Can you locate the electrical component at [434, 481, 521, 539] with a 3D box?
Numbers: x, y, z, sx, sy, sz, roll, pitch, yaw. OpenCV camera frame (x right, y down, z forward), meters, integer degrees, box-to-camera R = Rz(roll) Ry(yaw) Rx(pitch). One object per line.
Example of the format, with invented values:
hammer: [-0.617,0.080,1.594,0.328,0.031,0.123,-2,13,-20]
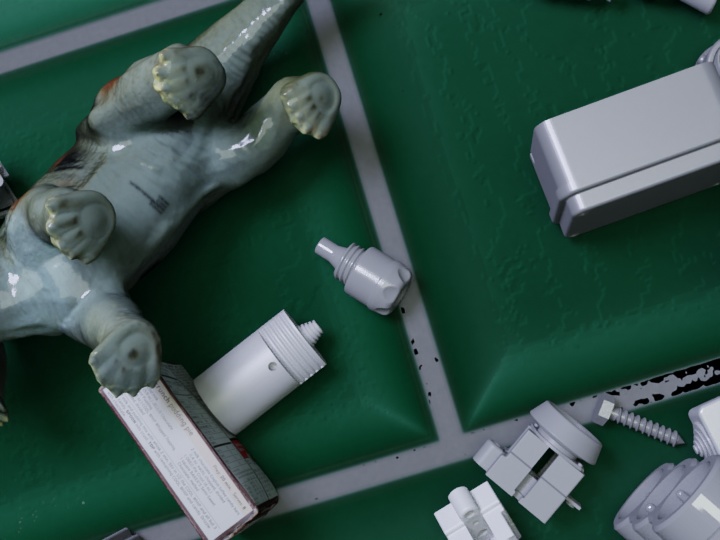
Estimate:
electrical component: [0.077,0.163,0.625,0.048,0.066,0.055,-32,47,1]

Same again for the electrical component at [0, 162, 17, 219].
electrical component: [-0.258,-0.048,0.679,0.081,0.064,0.042,-28,78,-38]

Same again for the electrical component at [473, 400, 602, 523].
electrical component: [0.111,0.112,0.640,0.066,0.048,0.055,39,95,9]

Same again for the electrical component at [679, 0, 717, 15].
electrical component: [0.199,-0.188,0.671,0.055,0.045,0.045,19,85,8]

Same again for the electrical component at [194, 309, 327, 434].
electrical component: [-0.057,0.059,0.663,0.081,0.043,0.043,-38,81,0]

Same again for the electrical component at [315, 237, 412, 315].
electrical component: [0.000,0.000,0.670,0.061,0.035,0.035,32,87,11]

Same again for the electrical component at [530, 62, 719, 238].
electrical component: [0.164,-0.069,0.642,0.113,0.078,0.057,-20,78,3]

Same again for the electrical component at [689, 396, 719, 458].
electrical component: [0.251,0.103,0.625,0.100,0.048,0.099,-25,81,2]

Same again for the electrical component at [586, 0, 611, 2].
electrical component: [0.126,-0.192,0.680,0.078,0.040,0.040,29,86,8]

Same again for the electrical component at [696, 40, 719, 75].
electrical component: [0.231,-0.123,0.650,0.048,0.062,0.048,-1,82,5]

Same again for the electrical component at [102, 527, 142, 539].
electrical component: [-0.179,0.205,0.623,0.109,0.108,0.056,-30,84,1]

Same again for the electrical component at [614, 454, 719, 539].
electrical component: [0.191,0.145,0.580,0.074,0.138,0.052,41,80,9]
